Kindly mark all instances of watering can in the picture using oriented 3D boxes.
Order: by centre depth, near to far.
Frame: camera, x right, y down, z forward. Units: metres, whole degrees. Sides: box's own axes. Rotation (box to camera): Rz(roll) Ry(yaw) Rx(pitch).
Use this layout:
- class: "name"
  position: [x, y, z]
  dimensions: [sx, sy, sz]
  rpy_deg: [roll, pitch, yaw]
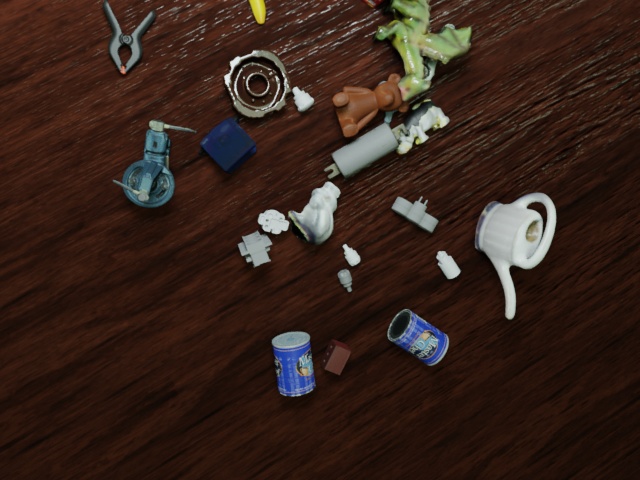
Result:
- class: "watering can"
  position: [0.519, 0.025, 1.427]
  dimensions: [0.103, 0.226, 0.347]
  rpy_deg: [21, 93, -31]

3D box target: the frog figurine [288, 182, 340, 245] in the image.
- class: "frog figurine"
  position: [0.004, -0.069, 1.361]
  dimensions: [0.161, 0.124, 0.134]
  rpy_deg: [-37, 136, -14]

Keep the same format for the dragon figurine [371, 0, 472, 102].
- class: "dragon figurine"
  position: [0.277, -0.551, 1.334]
  dimensions: [0.242, 0.121, 0.413]
  rpy_deg: [25, 81, -2]
